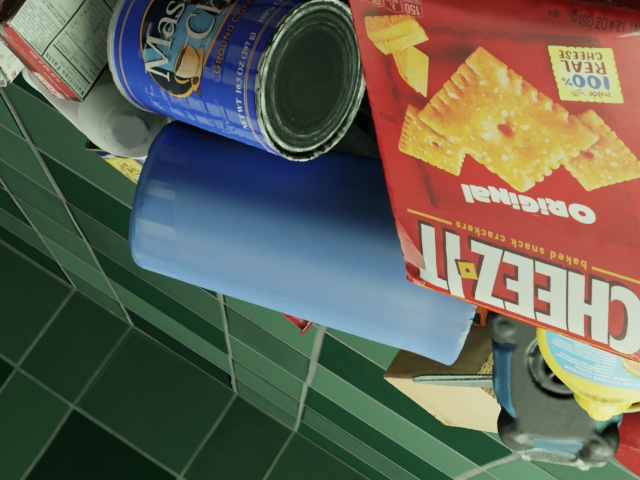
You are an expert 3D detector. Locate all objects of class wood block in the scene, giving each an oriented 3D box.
[{"bbox_3d":[0.154,0.122,1.016,0.090,0.090,0.206,37,165,-11],"label":"wood block"}]

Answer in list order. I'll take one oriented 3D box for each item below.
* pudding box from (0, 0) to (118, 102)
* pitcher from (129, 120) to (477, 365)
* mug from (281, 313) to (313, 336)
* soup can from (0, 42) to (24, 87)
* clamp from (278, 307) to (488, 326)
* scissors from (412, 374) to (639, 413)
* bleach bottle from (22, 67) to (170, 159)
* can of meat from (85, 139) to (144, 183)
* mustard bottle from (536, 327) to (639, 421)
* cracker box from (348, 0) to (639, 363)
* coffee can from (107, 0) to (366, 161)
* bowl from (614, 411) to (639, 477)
[{"bbox_3d":[-0.177,-0.169,0.763,0.039,0.113,0.090,19,159,35],"label":"pudding box"},{"bbox_3d":[-0.005,0.001,0.758,0.243,0.149,0.145,14,-164,2],"label":"pitcher"},{"bbox_3d":[-0.020,0.038,1.142,0.081,0.093,0.117,38,-160,4],"label":"mug"},{"bbox_3d":[-0.258,-0.188,0.892,0.068,0.102,0.068,32,164,10],"label":"soup can"},{"bbox_3d":[0.068,0.060,0.996,0.164,0.036,0.210,0,180,-34],"label":"clamp"},{"bbox_3d":[0.186,0.107,0.872,0.201,0.016,0.096,11,139,-11],"label":"scissors"},{"bbox_3d":[-0.182,-0.118,0.869,0.102,0.068,0.251,28,-173,-25],"label":"bleach bottle"},{"bbox_3d":[-0.185,-0.093,1.116,0.083,0.057,0.102,40,164,-28],"label":"can of meat"},{"bbox_3d":[0.187,0.051,0.679,0.096,0.058,0.191,12,136,19],"label":"mustard bottle"},{"bbox_3d":[0.108,-0.048,0.525,0.164,0.072,0.213,20,142,34],"label":"cracker box"},{"bbox_3d":[-0.054,-0.118,0.692,0.141,0.102,0.102,22,160,36],"label":"coffee can"},{"bbox_3d":[0.311,0.184,0.951,0.162,0.055,0.162,31,164,9],"label":"bowl"}]
